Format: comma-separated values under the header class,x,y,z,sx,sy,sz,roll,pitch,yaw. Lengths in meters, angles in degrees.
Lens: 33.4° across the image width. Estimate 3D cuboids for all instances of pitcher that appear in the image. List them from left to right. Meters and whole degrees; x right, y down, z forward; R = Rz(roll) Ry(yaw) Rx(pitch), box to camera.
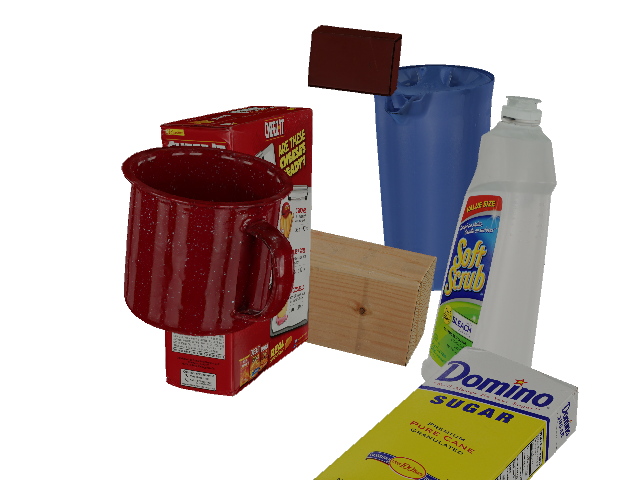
class,x,y,z,sx,sy,sz,roll,pitch,yaw
pitcher,0.133,-0.075,1.211,0.149,0.243,0.145,-6,22,-8

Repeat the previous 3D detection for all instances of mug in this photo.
class,x,y,z,sx,sy,sz,roll,pitch,yaw
mug,-0.057,0.005,0.585,0.117,0.081,0.093,26,28,37

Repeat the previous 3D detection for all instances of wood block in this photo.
class,x,y,z,sx,sy,sz,roll,pitch,yaw
wood block,0.003,0.049,1.082,0.206,0.091,0.090,13,22,14

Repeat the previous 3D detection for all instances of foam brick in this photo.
class,x,y,z,sx,sy,sz,roll,pitch,yaw
foam brick,0.031,-0.163,0.969,0.078,0.051,0.053,9,19,9

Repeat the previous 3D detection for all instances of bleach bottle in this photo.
class,x,y,z,sx,sy,sz,roll,pitch,yaw
bleach bottle,0.142,0.008,0.867,0.068,0.251,0.103,2,14,-21

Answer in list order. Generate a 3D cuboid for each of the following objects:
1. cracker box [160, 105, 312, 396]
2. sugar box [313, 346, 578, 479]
class,x,y,z,sx,sy,sz,roll,pitch,yaw
cracker box,-0.067,0.001,0.891,0.072,0.214,0.164,5,13,21
sugar box,0.086,0.139,0.702,0.093,0.048,0.175,20,41,35
